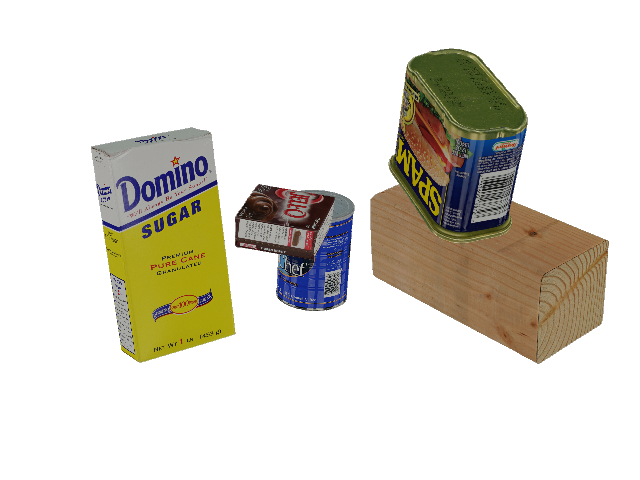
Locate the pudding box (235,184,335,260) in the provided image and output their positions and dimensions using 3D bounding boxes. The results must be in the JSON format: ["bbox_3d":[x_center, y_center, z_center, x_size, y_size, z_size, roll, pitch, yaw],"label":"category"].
[{"bbox_3d":[-0.037,-0.022,1.154,0.090,0.039,0.113,9,25,7],"label":"pudding box"}]

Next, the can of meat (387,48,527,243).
[{"bbox_3d":[0.088,-0.063,0.688,0.057,0.084,0.102,-10,42,-17],"label":"can of meat"}]

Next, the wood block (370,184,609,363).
[{"bbox_3d":[0.148,0.017,0.974,0.090,0.090,0.206,-24,35,-33],"label":"wood block"}]

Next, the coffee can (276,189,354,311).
[{"bbox_3d":[-0.008,0.013,1.487,0.103,0.140,0.103,3,25,-2],"label":"coffee can"}]

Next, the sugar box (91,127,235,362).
[{"bbox_3d":[-0.127,0.002,0.876,0.093,0.176,0.048,-16,21,-30],"label":"sugar box"}]
